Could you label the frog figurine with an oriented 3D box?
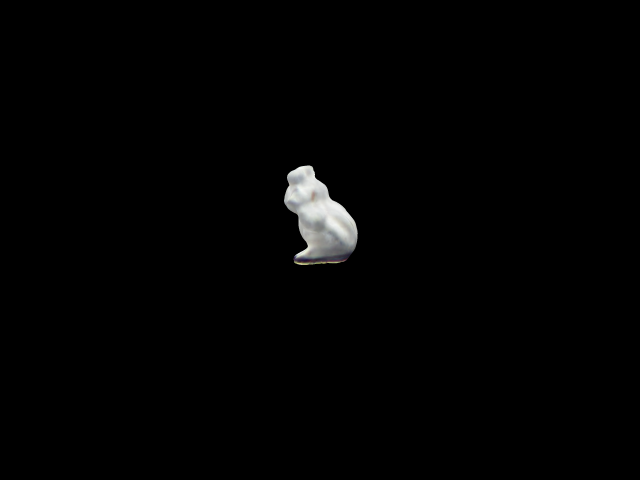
[{"bbox_3d":[0.003,-0.043,0.850,0.122,0.159,0.138,2,5,27],"label":"frog figurine"}]
